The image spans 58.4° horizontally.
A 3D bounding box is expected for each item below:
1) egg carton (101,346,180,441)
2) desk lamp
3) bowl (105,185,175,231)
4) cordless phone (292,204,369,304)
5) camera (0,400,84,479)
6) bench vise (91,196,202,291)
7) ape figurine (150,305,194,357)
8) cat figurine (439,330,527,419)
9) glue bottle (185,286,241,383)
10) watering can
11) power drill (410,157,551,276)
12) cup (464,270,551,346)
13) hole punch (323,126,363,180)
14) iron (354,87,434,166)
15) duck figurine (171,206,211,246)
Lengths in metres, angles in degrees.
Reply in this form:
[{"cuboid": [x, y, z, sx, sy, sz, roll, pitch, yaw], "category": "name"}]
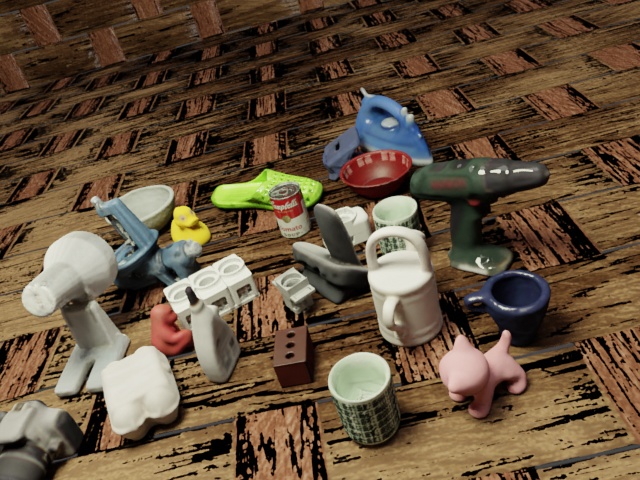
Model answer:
[{"cuboid": [-0.276, 0.233, 0.885, 0.107, 0.069, 0.150, -27, 36, -16], "category": "egg carton"}, {"cuboid": [-0.410, 0.118, 0.974, 0.118, 0.214, 0.203, -11, 34, 7], "category": "desk lamp"}, {"cuboid": [-0.411, -0.057, 1.348, 0.167, 0.075, 0.167, -11, 34, 8], "category": "bowl"}, {"cuboid": [0.009, 0.004, 0.993, 0.147, 0.185, 0.094, 21, 49, 42], "category": "cordless phone"}, {"cuboid": [-0.438, 0.308, 0.815, 0.143, 0.101, 0.137, -10, 34, 9], "category": "camera"}, {"cuboid": [-0.335, -0.002, 1.109, 0.207, 0.220, 0.121, -15, 34, 2], "category": "bench vise"}, {"cuboid": [-0.258, 0.149, 0.977, 0.076, 0.092, 0.077, -26, 35, -14], "category": "ape figurine"}, {"cuboid": [0.205, 0.166, 0.744, 0.128, 0.118, 0.067, -29, 36, -19], "category": "cat figurine"}, {"cuboid": [-0.173, 0.138, 0.886, 0.037, 0.173, 0.078, -2, 36, 20], "category": "glue bottle"}, {"cuboid": [0.123, 0.054, 0.867, 0.101, 0.194, 0.172, -12, 34, 6], "category": "watering can"}, {"cuboid": [0.262, -0.045, 0.940, 0.228, 0.209, 0.076, 12, 43, 35], "category": "power drill"}, {"cuboid": [0.269, 0.107, 0.823, 0.117, 0.095, 0.091, -8, 35, 11], "category": "cup"}, {"cuboid": [0.054, -0.208, 1.361, 0.101, 0.091, 0.108, -13, 34, 5], "category": "hole punch"}, {"cuboid": [0.176, -0.276, 1.364, 0.119, 0.142, 0.257, -30, 36, -19], "category": "iron"}, {"cuboid": [-0.295, -0.036, 1.262, 0.104, 0.086, 0.078, 18, 46, 39], "category": "duck figurine"}]
